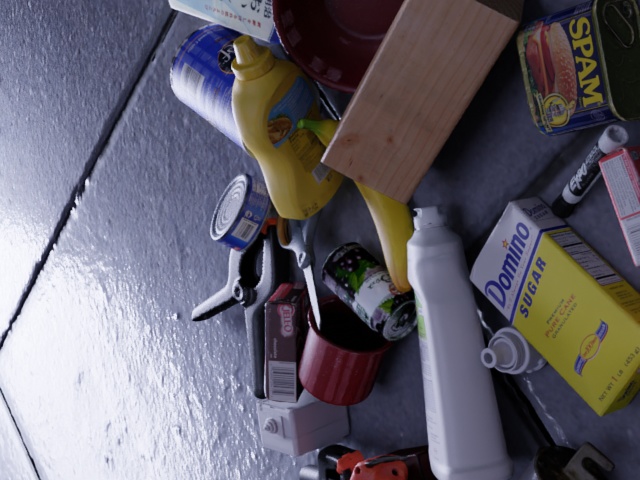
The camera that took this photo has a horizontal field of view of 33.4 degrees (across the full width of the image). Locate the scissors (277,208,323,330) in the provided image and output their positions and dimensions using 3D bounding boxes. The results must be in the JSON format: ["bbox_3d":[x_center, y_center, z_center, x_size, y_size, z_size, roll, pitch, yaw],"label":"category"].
[{"bbox_3d":[-0.007,0.001,1.107,0.096,0.016,0.202,-64,27,20],"label":"scissors"}]

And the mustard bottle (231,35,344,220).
[{"bbox_3d":[-0.039,-0.118,1.050,0.058,0.096,0.191,8,139,37],"label":"mustard bottle"}]

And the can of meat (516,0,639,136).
[{"bbox_3d":[0.211,-0.138,0.853,0.084,0.057,0.102,-10,91,52],"label":"can of meat"}]

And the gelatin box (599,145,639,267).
[{"bbox_3d":[0.256,-0.029,0.811,0.030,0.073,0.089,-26,77,48],"label":"gelatin box"}]

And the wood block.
[{"bbox_3d":[0.090,-0.146,0.940,0.090,0.090,0.206,27,127,-4],"label":"wood block"}]

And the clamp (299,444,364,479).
[{"bbox_3d":[0.026,0.277,1.143,0.120,0.039,0.172,53,158,15],"label":"clamp"}]

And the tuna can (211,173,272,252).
[{"bbox_3d":[-0.089,-0.031,1.207,0.086,0.033,0.086,-47,29,36],"label":"tuna can"}]

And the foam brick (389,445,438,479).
[{"bbox_3d":[0.095,0.237,1.070,0.078,0.052,0.051,-23,81,49],"label":"foam brick"}]

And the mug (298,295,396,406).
[{"bbox_3d":[0.021,0.109,1.108,0.117,0.093,0.082,-115,33,-49],"label":"mug"}]

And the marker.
[{"bbox_3d":[0.216,-0.052,0.864,0.020,0.020,0.121,61,157,21],"label":"marker"}]

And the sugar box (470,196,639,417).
[{"bbox_3d":[0.209,0.053,0.904,0.176,0.048,0.093,47,130,31],"label":"sugar box"}]

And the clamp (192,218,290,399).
[{"bbox_3d":[-0.088,0.060,1.254,0.165,0.036,0.210,36,121,40],"label":"clamp"}]

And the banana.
[{"bbox_3d":[0.049,-0.044,1.048,0.198,0.069,0.037,57,150,-2],"label":"banana"}]

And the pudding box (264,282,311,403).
[{"bbox_3d":[-0.033,0.109,1.162,0.039,0.090,0.113,4,103,10],"label":"pudding box"}]

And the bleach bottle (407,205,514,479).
[{"bbox_3d":[0.120,0.093,0.984,0.102,0.068,0.251,176,85,-84],"label":"bleach bottle"}]

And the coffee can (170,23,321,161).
[{"bbox_3d":[-0.081,-0.160,1.149,0.140,0.102,0.103,39,126,37],"label":"coffee can"}]

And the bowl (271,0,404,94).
[{"bbox_3d":[0.038,-0.221,1.002,0.162,0.055,0.162,10,125,14],"label":"bowl"}]

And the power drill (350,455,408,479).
[{"bbox_3d":[0.089,0.304,0.984,0.188,0.057,0.184,40,120,45],"label":"power drill"}]
